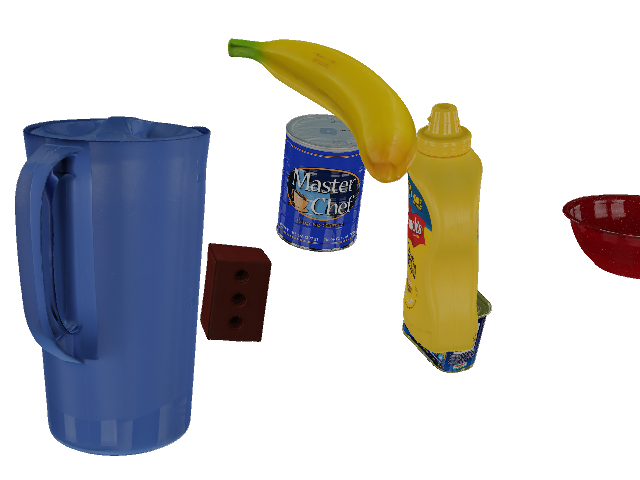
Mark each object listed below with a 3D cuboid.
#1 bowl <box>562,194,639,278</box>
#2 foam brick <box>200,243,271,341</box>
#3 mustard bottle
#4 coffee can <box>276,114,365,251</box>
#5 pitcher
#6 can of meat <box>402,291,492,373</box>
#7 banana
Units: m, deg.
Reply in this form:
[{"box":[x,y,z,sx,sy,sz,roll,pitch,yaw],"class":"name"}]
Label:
[{"box":[0.321,-0.001,1.064,0.162,0.055,0.162,1,17,-1],"class":"bowl"},{"box":[-0.079,0.048,0.983,0.053,0.078,0.051,4,14,-14],"class":"foam brick"},{"box":[0.096,-0.014,0.837,0.058,0.192,0.096,-4,27,-4],"class":"mustard bottle"},{"box":[0.002,-0.071,1.310,0.103,0.140,0.103,5,28,-3],"class":"coffee can"},{"box":[-0.155,0.032,0.787,0.149,0.243,0.145,-3,13,-23],"class":"pitcher"},{"box":[0.139,0.087,1.197,0.057,0.084,0.102,-14,40,-28],"class":"can of meat"},{"box":[0.014,-0.085,0.669,0.069,0.037,0.198,-18,37,-24],"class":"banana"}]
